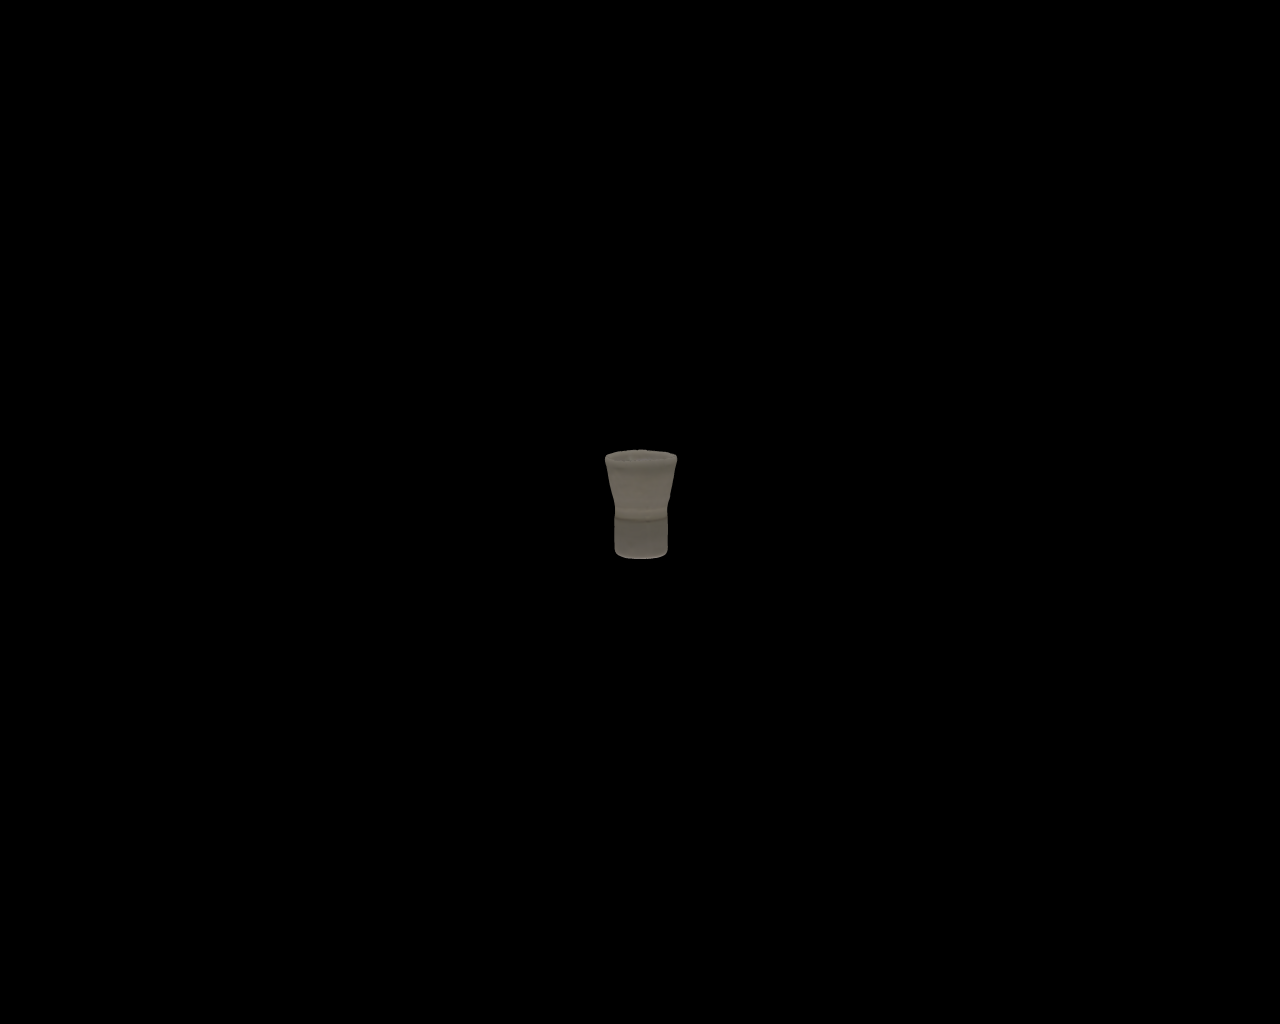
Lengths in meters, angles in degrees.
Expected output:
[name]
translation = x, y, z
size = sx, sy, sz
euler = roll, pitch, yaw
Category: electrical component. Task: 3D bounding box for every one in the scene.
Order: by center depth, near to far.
[electrical component]
translation = 0.001, -0.003, 0.650
size = 0.044, 0.065, 0.044
euler = 0, 10, 0
